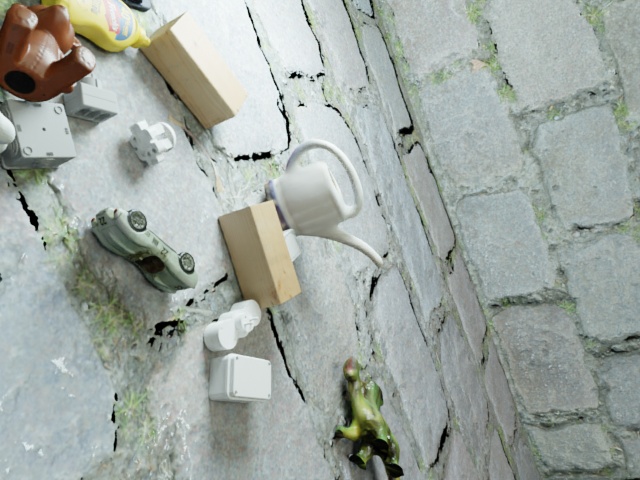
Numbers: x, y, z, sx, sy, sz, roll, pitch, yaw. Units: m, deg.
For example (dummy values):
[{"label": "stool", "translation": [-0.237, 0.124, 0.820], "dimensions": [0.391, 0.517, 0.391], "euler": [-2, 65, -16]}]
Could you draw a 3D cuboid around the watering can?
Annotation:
[{"label": "watering can", "translation": [0.004, -0.061, 1.219], "dimensions": [0.223, 0.345, 0.105], "euler": [-20, 11, 11]}]

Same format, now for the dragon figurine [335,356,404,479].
[{"label": "dragon figurine", "translation": [0.150, 0.469, 1.318], "dimensions": [0.121, 0.404, 0.248], "euler": [-19, 24, 22]}]

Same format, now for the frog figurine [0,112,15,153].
[{"label": "frog figurine", "translation": [-0.426, -0.140, 0.581], "dimensions": [0.158, 0.125, 0.136], "euler": [-17, -24, 28]}]
